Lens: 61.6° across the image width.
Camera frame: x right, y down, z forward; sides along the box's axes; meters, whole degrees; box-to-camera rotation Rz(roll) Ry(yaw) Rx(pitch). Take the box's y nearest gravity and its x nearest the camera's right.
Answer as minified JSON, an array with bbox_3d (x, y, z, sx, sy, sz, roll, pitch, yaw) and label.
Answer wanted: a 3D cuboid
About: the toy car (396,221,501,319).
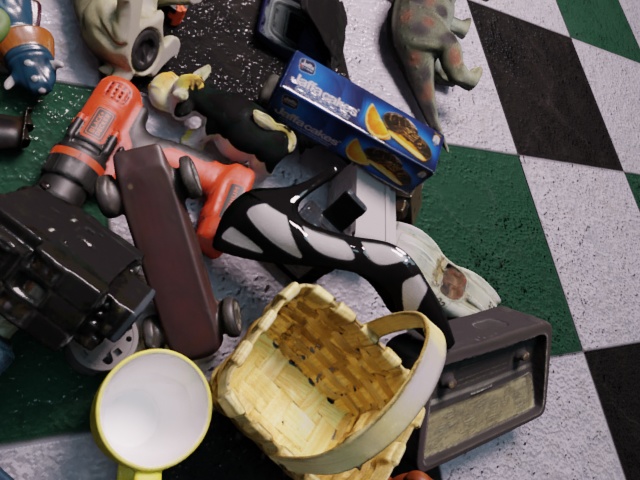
[{"bbox_3d":[0.154,0.052,0.704,0.201,0.056,0.073,37,54,-14],"label":"toy car"}]

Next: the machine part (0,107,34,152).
[{"bbox_3d":[-0.330,-0.099,0.474,0.139,0.039,0.084,-7,65,-33],"label":"machine part"}]

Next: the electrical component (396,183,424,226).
[{"bbox_3d":[0.112,-0.064,0.729,0.045,0.078,0.102,12,58,20],"label":"electrical component"}]

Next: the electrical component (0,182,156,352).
[{"bbox_3d":[-0.192,0.020,0.402,0.134,0.058,0.115,39,10,-12],"label":"electrical component"}]

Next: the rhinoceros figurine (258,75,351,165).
[{"bbox_3d":[0.009,-0.148,0.695,0.190,0.073,0.112,32,59,-14],"label":"rhinoceros figurine"}]

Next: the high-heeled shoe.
[{"bbox_3d":[0.014,0.043,0.526,0.145,0.086,0.248,-37,94,1],"label":"high-heeled shoe"}]

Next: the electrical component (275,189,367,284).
[{"bbox_3d":[-0.001,-0.002,0.587,0.075,0.119,0.048,47,38,-10],"label":"electrical component"}]

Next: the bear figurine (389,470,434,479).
[{"bbox_3d":[0.117,0.324,0.518,0.196,0.120,0.132,44,56,-6],"label":"bear figurine"}]

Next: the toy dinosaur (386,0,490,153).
[{"bbox_3d":[0.168,-0.347,0.866,0.192,0.131,0.405,19,63,-11],"label":"toy dinosaur"}]

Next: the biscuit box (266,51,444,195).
[{"bbox_3d":[0.041,-0.132,0.618,0.202,0.059,0.063,26,62,-12],"label":"biscuit box"}]

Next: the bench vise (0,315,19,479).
[{"bbox_3d":[-0.238,0.159,0.348,0.241,0.128,0.223,35,60,8],"label":"bench vise"}]

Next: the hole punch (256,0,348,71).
[{"bbox_3d":[-0.022,-0.301,0.746,0.115,0.092,0.142,44,42,-47],"label":"hole punch"}]

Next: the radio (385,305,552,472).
[{"bbox_3d":[0.174,0.161,0.625,0.229,0.073,0.131,-7,105,-36],"label":"radio"}]

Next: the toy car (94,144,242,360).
[{"bbox_3d":[-0.135,0.015,0.490,0.089,0.053,0.202,-15,103,0],"label":"toy car"}]

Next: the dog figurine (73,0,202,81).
[{"bbox_3d":[-0.251,-0.273,0.585,0.191,0.121,0.172,24,74,9],"label":"dog figurine"}]

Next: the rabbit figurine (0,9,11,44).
[{"bbox_3d":[-0.354,-0.175,0.436,0.159,0.121,0.170,15,37,-48],"label":"rabbit figurine"}]

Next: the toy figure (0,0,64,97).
[{"bbox_3d":[-0.299,-0.208,0.530,0.154,0.064,0.058,65,14,3],"label":"toy figure"}]

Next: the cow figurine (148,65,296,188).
[{"bbox_3d":[-0.110,-0.135,0.594,0.167,0.098,0.068,35,61,-15],"label":"cow figurine"}]
